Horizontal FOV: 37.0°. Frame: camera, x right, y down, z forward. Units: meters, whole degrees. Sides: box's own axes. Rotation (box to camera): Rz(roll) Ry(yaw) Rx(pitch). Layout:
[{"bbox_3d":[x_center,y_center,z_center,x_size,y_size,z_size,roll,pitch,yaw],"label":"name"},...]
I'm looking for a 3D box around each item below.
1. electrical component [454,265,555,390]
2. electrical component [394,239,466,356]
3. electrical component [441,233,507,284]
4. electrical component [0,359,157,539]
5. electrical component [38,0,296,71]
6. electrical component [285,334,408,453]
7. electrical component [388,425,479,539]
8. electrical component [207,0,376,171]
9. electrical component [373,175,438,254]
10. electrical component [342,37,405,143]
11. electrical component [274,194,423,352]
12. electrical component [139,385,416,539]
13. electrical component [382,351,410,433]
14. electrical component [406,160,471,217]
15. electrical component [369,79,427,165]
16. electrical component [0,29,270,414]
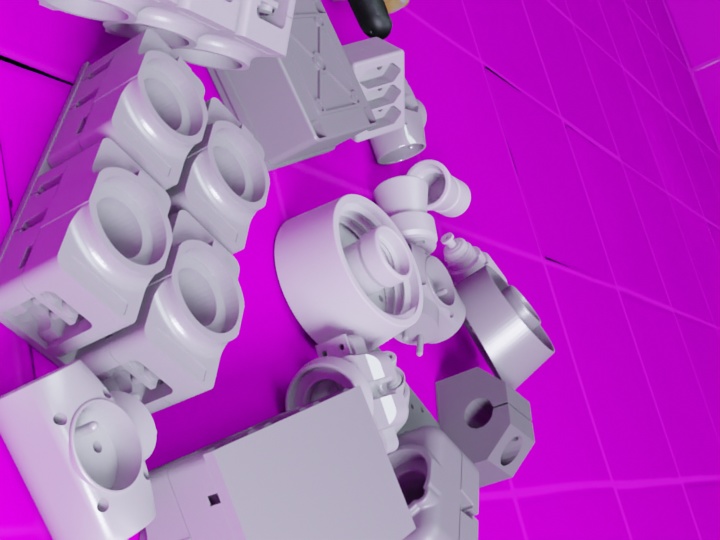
[{"bbox_3d":[0.111,0.047,0.878,0.099,0.064,0.099,48,12,-14],"label":"electrical component"},{"bbox_3d":[0.042,0.029,0.808,0.077,0.044,0.079,47,32,-32],"label":"electrical component"},{"bbox_3d":[0.095,-0.001,0.933,0.078,0.040,0.040,50,31,-29],"label":"electrical component"},{"bbox_3d":[-0.118,0.078,0.483,0.077,0.044,0.079,65,27,-3],"label":"electrical component"},{"bbox_3d":[-0.115,-0.165,0.619,0.150,0.089,0.061,12,88,-58],"label":"electrical component"},{"bbox_3d":[-0.010,0.080,0.662,0.057,0.058,0.078,0,69,-64],"label":"electrical component"},{"bbox_3d":[0.039,0.152,0.696,0.059,0.054,0.095,48,32,-32],"label":"electrical component"},{"bbox_3d":[-0.050,-0.134,0.759,0.108,0.056,0.109,65,27,-3],"label":"electrical component"},{"bbox_3d":[0.036,-0.041,0.853,0.045,0.045,0.055,28,46,-51],"label":"electrical component"},{"bbox_3d":[-0.005,-0.148,0.849,0.047,0.077,0.065,-21,127,-26],"label":"electrical component"},{"bbox_3d":[0.000,0.000,0.731,0.108,0.060,0.108,39,36,-36],"label":"electrical component"},{"bbox_3d":[-0.042,0.125,0.562,0.150,0.062,0.089,-13,81,-63],"label":"electrical component"},{"bbox_3d":[0.016,0.079,0.706,0.035,0.035,0.061,-75,172,-51],"label":"electrical component"},{"bbox_3d":[0.071,-0.068,0.943,0.065,0.044,0.044,17,55,-62],"label":"electrical component"},{"bbox_3d":[0.032,-0.132,0.918,0.079,0.043,0.077,0,69,-60],"label":"electrical component"},{"bbox_3d":[-0.111,-0.030,0.563,0.105,0.060,0.186,46,33,-33],"label":"electrical component"}]
